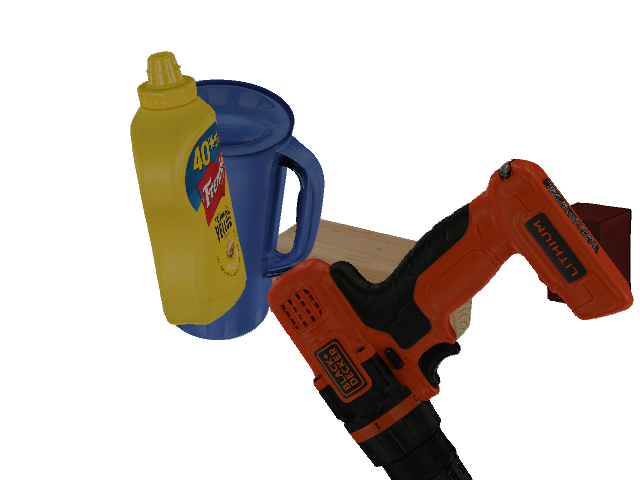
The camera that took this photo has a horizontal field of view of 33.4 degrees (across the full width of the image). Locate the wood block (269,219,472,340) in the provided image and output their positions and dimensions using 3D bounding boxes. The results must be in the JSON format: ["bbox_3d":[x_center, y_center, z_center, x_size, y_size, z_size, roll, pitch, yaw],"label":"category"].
[{"bbox_3d":[0.055,0.048,1.168,0.206,0.091,0.090,14,27,25],"label":"wood block"}]

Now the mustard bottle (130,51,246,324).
[{"bbox_3d":[-0.098,-0.042,0.773,0.058,0.191,0.096,-1,26,16],"label":"mustard bottle"}]

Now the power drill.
[{"bbox_3d":[0.084,0.056,0.629,0.188,0.184,0.057,-36,-1,17],"label":"power drill"}]

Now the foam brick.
[{"bbox_3d":[0.224,0.012,0.892,0.051,0.078,0.053,-20,22,-41],"label":"foam brick"}]

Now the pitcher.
[{"bbox_3d":[-0.089,-0.020,1.033,0.144,0.243,0.149,-8,40,-16],"label":"pitcher"}]
